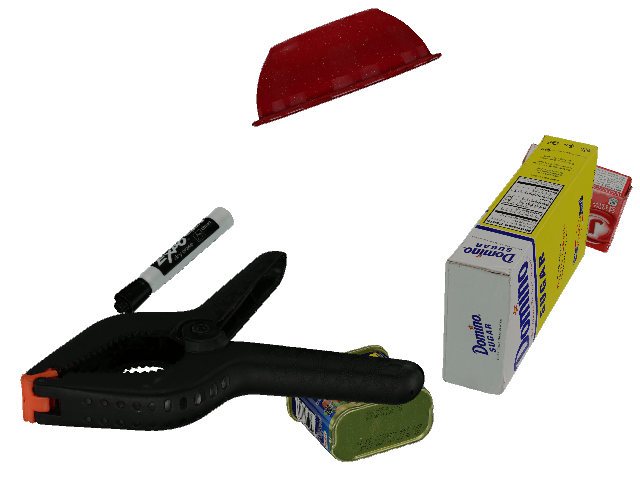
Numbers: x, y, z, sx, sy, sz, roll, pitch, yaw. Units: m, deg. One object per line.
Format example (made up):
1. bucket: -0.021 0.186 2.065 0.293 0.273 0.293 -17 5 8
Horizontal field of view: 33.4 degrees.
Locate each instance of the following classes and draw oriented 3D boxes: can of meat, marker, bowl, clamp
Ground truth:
1. can of meat: 0.034 0.138 0.904 0.102 0.057 0.084 -12 24 -23
2. marker: -0.111 0.015 0.808 0.020 0.020 0.121 0 35 47
3. bowl: 0.012 -0.144 0.855 0.162 0.055 0.162 -20 8 3
4. clamp: -0.068 0.060 0.611 0.209 0.036 0.165 -8 28 -24

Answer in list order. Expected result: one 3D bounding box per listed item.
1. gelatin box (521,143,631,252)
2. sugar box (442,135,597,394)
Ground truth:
1. gelatin box: 0.209 -0.034 0.896 0.089 0.030 0.073 22 -35 16
2. sugar box: 0.132 0.011 0.690 0.048 0.093 0.176 13 36 23
